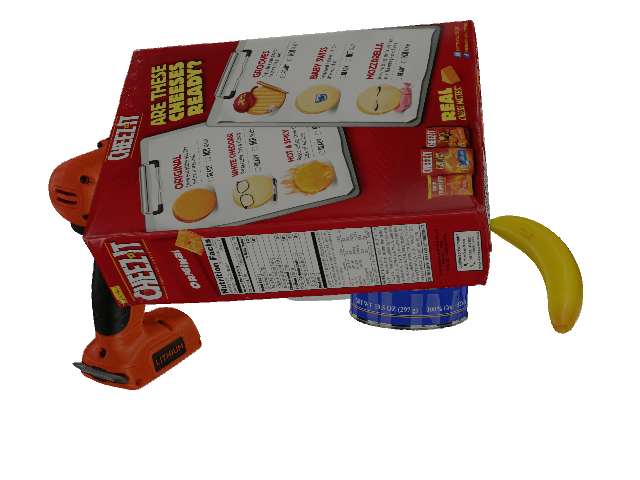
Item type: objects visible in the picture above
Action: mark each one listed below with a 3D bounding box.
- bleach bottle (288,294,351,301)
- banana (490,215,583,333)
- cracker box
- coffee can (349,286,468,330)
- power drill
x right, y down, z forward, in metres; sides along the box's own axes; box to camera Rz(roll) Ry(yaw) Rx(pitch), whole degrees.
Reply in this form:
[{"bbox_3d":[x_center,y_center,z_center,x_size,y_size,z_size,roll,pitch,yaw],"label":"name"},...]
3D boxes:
[{"bbox_3d":[0.005,-0.062,1.111,0.102,0.251,0.068,-2,24,-2],"label":"bleach bottle"},{"bbox_3d":[0.230,0.025,1.114,0.069,0.037,0.198,-30,38,-2],"label":"banana"},{"bbox_3d":[-0.012,-0.046,0.620,0.214,0.164,0.072,-4,-43,9],"label":"cracker box"},{"bbox_3d":[0.076,-0.005,0.904,0.103,0.140,0.103,0,11,0],"label":"coffee can"},{"bbox_3d":[-0.131,0.005,0.818,0.057,0.188,0.184,11,23,28],"label":"power drill"}]
